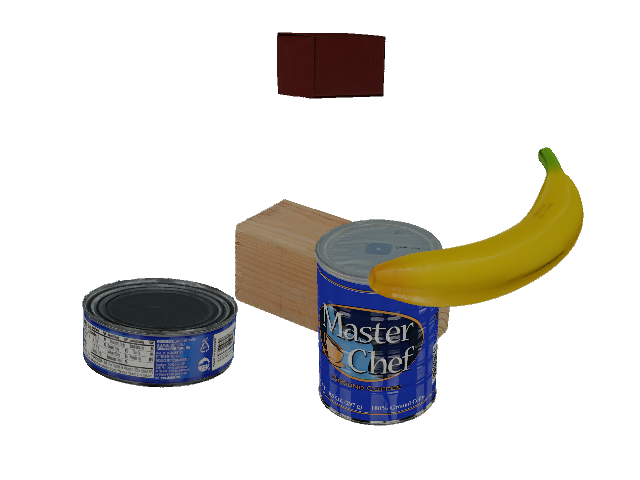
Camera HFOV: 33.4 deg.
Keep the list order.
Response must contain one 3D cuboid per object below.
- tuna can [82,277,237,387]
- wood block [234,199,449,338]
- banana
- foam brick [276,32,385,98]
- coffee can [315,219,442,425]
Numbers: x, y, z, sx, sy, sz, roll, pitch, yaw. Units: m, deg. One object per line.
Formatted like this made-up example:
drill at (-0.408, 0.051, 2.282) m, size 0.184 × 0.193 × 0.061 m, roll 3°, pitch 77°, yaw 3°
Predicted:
tuna can at (-0.090, 0.050, 0.598) m, size 0.086 × 0.034 × 0.086 m, roll 4°, pitch 16°, yaw -1°
wood block at (0.021, 0.039, 1.079) m, size 0.206 × 0.091 × 0.090 m, roll 20°, pitch 31°, yaw 30°
banana at (0.116, 0.003, 0.694) m, size 0.070 × 0.037 × 0.197 m, roll 35°, pitch 47°, yaw 27°
foam brick at (0.009, -0.146, 0.891) m, size 0.078 × 0.051 × 0.053 m, roll -7°, pitch 16°, yaw -36°
coffee can at (0.048, 0.067, 0.890) m, size 0.103 × 0.140 × 0.103 m, roll -1°, pitch 27°, yaw 0°
